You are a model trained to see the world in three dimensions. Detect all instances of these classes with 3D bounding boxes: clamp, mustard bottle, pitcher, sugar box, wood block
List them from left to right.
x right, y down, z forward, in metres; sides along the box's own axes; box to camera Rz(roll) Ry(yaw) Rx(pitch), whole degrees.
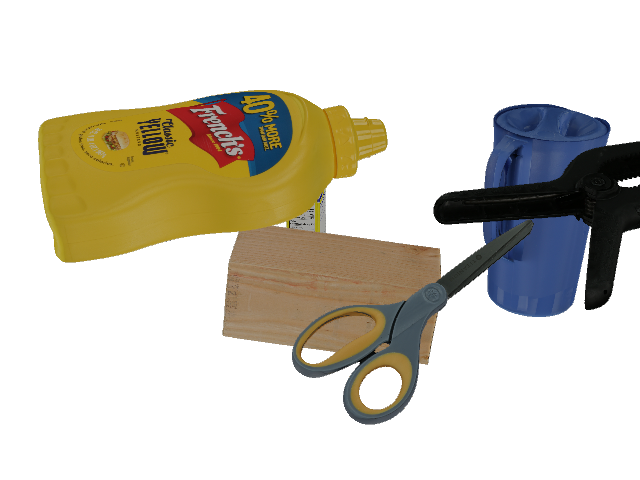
[{"bbox_3d":[-0.057,-0.044,0.597,0.191,0.058,0.096,-10,41,-9],"label":"mustard bottle"},{"bbox_3d":[-0.017,-0.041,1.270,0.048,0.176,0.093,0,23,5],"label":"sugar box"},{"bbox_3d":[0.012,0.052,1.076,0.206,0.090,0.090,8,28,1],"label":"wood block"},{"bbox_3d":[0.257,-0.032,1.277,0.149,0.243,0.145,1,25,-1],"label":"pitcher"},{"bbox_3d":[0.216,-0.024,0.820,0.209,0.036,0.165,-22,40,-22],"label":"clamp"}]

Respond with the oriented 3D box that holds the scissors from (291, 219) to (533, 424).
[{"bbox_3d":[0.079,0.059,0.738,0.201,0.096,0.016,-22,-28,-9],"label":"scissors"}]
